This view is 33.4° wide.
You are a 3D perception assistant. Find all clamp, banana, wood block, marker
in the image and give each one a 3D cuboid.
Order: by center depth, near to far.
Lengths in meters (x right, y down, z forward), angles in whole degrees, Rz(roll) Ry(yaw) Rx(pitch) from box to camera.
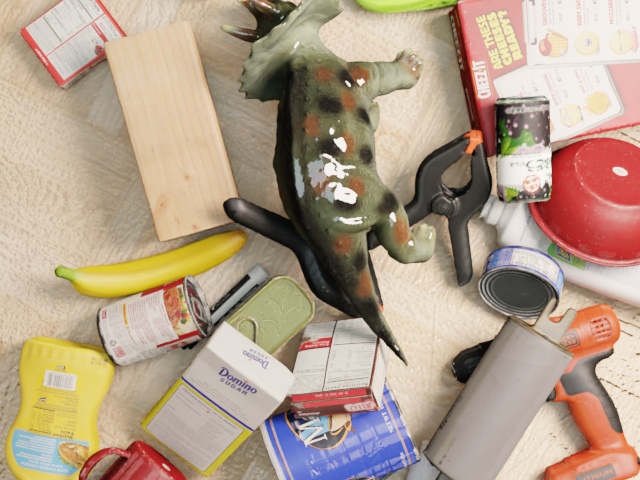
[{"bbox_3d":[-0.007,0.001,1.098,0.036,0.164,0.210,-22,102,42],"label":"clamp"},{"bbox_3d":[-0.146,-0.108,1.098,0.090,0.091,0.206,-16,91,-2],"label":"wood block"},{"bbox_3d":[-0.171,0.029,1.111,0.197,0.070,0.037,-13,78,-9],"label":"banana"},{"bbox_3d":[0.119,-0.038,1.112,0.120,0.039,0.171,11,115,-3],"label":"clamp"},{"bbox_3d":[-0.104,0.073,1.138,0.121,0.020,0.020,-43,93,-1],"label":"marker"}]

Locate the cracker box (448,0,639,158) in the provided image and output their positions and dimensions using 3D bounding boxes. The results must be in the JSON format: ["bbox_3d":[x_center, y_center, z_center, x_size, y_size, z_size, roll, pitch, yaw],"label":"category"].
[{"bbox_3d":[0.257,-0.187,1.123,0.213,0.072,0.164,-12,93,-2],"label":"cracker box"}]

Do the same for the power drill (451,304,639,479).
[{"bbox_3d":[0.249,0.177,1.137,0.184,0.057,0.187,-18,93,2],"label":"power drill"}]

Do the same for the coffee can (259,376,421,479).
[{"bbox_3d":[0.020,0.209,1.104,0.140,0.103,0.103,-23,92,-2],"label":"coffee can"}]

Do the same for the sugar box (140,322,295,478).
[{"bbox_3d":[-0.105,0.164,1.076,0.093,0.048,0.176,38,130,-4],"label":"sugar box"}]

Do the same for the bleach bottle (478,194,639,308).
[{"bbox_3d":[0.293,0.001,1.134,0.251,0.068,0.102,21,85,0],"label":"bleach bottle"}]

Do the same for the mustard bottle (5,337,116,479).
[{"bbox_3d":[-0.276,0.202,1.114,0.096,0.058,0.191,10,90,-2],"label":"mustard bottle"}]

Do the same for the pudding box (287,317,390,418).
[{"bbox_3d":[0.021,0.128,1.088,0.090,0.113,0.039,-7,127,17],"label":"pudding box"}]

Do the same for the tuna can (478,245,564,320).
[{"bbox_3d":[0.211,0.044,1.119,0.086,0.086,0.033,24,54,-3],"label":"tuna can"}]

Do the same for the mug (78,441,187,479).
[{"bbox_3d":[-0.195,0.256,1.099,0.081,0.093,0.117,-49,117,-6],"label":"mug"}]

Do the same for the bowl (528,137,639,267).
[{"bbox_3d":[0.298,-0.053,1.094,0.162,0.055,0.162,4,54,-5],"label":"bowl"}]

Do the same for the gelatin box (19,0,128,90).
[{"bbox_3d":[-0.257,-0.214,1.122,0.089,0.030,0.073,-37,91,-1],"label":"gelatin box"}]

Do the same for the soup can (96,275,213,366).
[{"bbox_3d":[-0.171,0.084,1.104,0.102,0.068,0.068,-20,92,8],"label":"soup can"}]

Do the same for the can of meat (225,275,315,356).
[{"bbox_3d":[-0.057,0.082,1.108,0.102,0.084,0.057,-42,93,-1],"label":"can of meat"}]

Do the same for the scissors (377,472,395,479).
[{"bbox_3d":[-0.002,0.275,1.148,0.096,0.016,0.202,43,89,-3],"label":"scissors"}]
